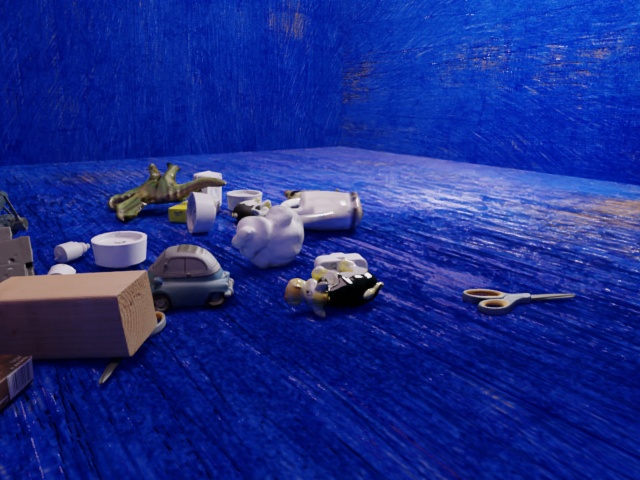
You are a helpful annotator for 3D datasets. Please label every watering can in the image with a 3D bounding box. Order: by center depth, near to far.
[{"bbox_3d":[0.004,-0.067,1.341,0.224,0.103,0.351,1,14,-2],"label":"watering can"}]

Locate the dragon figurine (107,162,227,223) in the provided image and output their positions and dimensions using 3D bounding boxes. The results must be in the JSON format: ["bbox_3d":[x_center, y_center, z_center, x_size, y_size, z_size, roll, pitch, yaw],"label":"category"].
[{"bbox_3d":[-0.483,-0.119,1.512,0.410,0.120,0.247,5,42,39],"label":"dragon figurine"}]

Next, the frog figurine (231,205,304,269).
[{"bbox_3d":[-0.103,-0.009,1.056,0.123,0.137,0.159,34,4,14],"label":"frog figurine"}]
